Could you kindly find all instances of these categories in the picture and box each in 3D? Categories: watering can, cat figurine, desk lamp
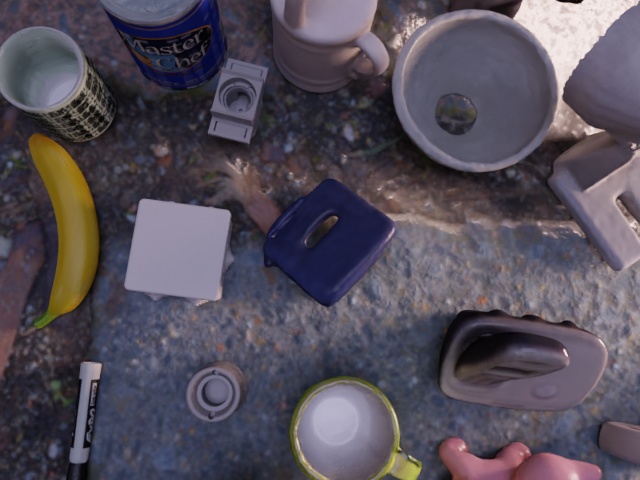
[{"bbox_3d":[-0.004,-0.225,0.533,0.173,0.194,0.101,23,81,1],"label":"watering can"},{"bbox_3d":[0.179,0.223,0.515,0.128,0.117,0.067,1,81,-3],"label":"cat figurine"},{"bbox_3d":[0.301,-0.091,0.520,0.118,0.213,0.203,-34,85,-7],"label":"desk lamp"}]

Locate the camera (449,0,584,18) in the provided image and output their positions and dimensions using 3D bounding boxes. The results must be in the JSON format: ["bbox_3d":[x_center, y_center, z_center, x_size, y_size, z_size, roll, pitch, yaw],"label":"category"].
[{"bbox_3d":[0.227,-0.296,0.603,0.137,0.101,0.143,23,81,1],"label":"camera"}]

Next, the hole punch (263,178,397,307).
[{"bbox_3d":[0.005,0.002,0.552,0.101,0.091,0.109,42,82,4],"label":"hole punch"}]

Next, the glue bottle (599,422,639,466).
[{"bbox_3d":[0.322,0.194,0.499,0.078,0.173,0.037,11,81,-1],"label":"glue bottle"}]

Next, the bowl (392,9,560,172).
[{"bbox_3d":[0.151,-0.143,0.590,0.167,0.074,0.167,0,82,-3],"label":"bowl"}]

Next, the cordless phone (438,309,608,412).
[{"bbox_3d":[0.191,0.109,0.499,0.147,0.185,0.094,5,81,-2],"label":"cordless phone"}]
